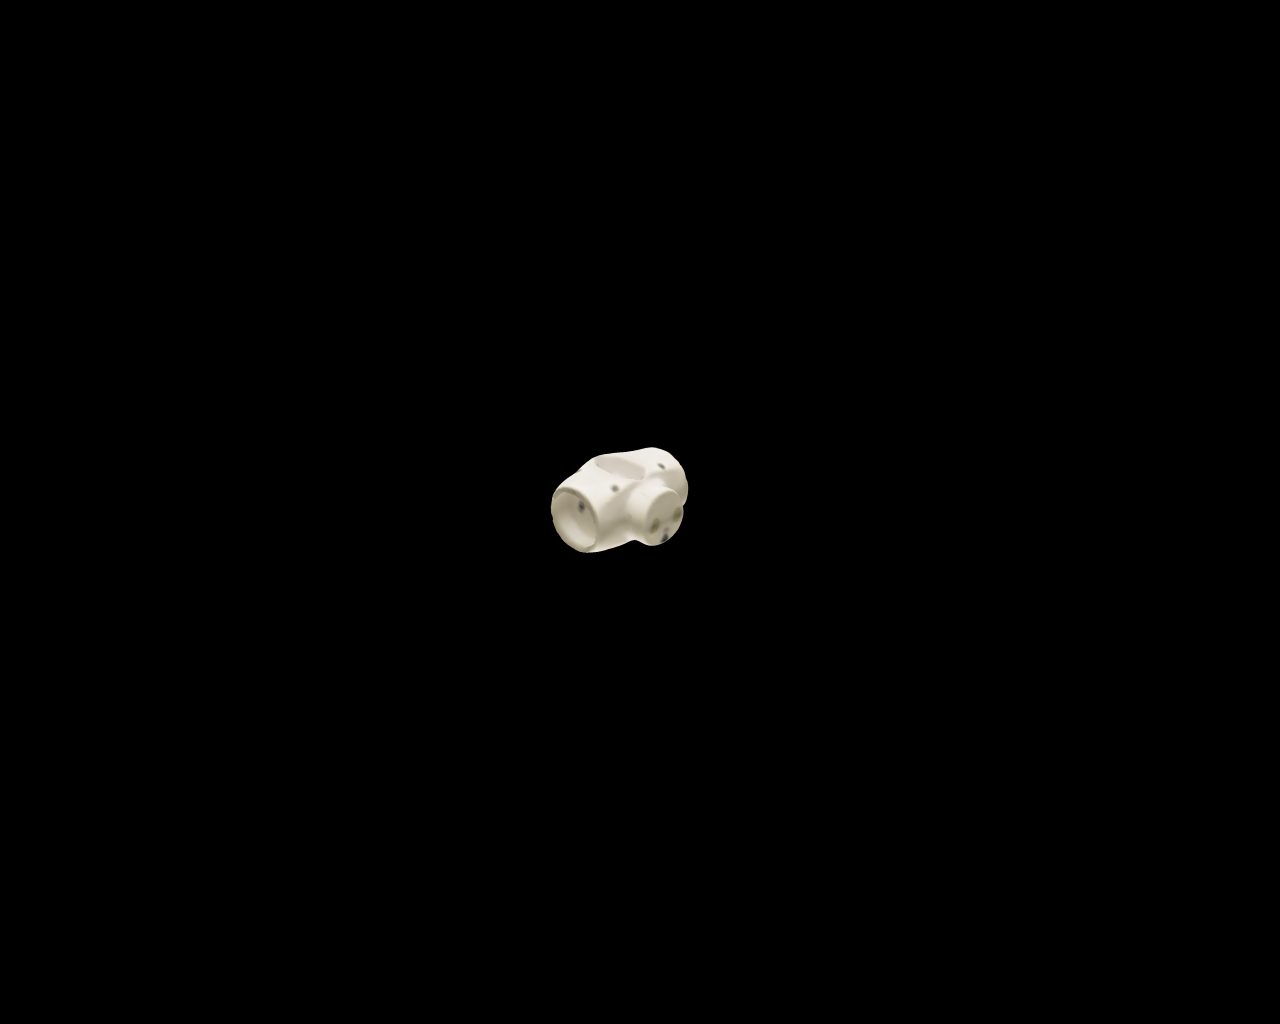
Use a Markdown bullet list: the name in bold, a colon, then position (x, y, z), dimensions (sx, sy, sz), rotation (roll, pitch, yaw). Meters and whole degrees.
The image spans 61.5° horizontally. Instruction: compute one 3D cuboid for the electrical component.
- **electrical component**: position (0.001, -0.003, 0.650), dimensions (0.077, 0.043, 0.079), rotation (-25, 37, -38)
